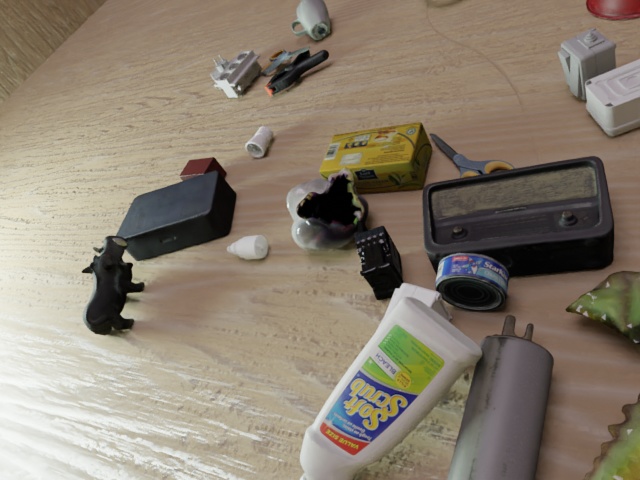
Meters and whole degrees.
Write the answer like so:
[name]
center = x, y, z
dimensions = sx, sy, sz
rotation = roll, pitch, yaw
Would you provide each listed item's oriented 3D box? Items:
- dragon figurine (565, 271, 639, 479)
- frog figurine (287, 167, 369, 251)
[dragon figurine]
center = 0.330, 0.126, 0.480
dimensions = 0.409, 0.120, 0.248
rotation = -23, 31, 6
[frog figurine]
center = 0.003, -0.043, 0.847
dimensions = 0.139, 0.122, 0.158
rotation = -62, 12, -17
